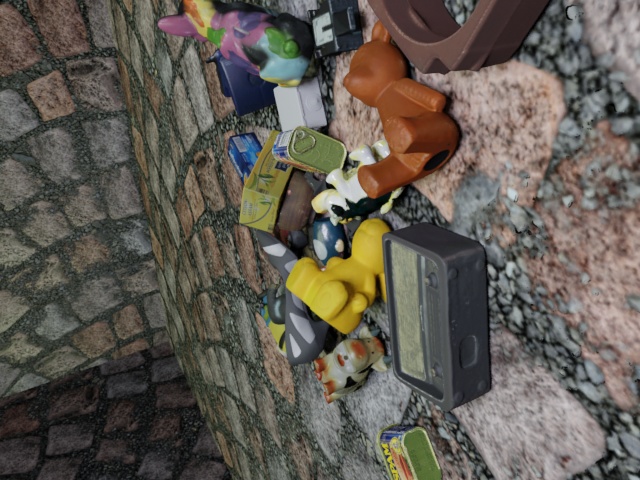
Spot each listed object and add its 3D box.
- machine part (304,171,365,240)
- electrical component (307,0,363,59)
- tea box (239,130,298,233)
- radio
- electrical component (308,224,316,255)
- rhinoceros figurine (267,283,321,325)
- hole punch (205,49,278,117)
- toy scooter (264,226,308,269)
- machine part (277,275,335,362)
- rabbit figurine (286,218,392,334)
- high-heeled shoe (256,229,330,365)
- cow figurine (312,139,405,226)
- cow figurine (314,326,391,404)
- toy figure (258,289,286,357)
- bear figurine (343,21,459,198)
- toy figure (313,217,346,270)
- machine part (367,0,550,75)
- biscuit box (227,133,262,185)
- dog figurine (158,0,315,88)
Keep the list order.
[{"bbox_3d":[0.028,-0.057,0.900,0.139,0.039,0.084,49,176,32],"label":"machine part"},{"bbox_3d":[0.030,-0.303,0.757,0.119,0.048,0.074,10,114,62],"label":"electrical component"},{"bbox_3d":[-0.088,-0.109,0.987,0.098,0.068,0.170,107,-178,-48],"label":"tea box"},{"bbox_3d":[0.154,0.101,0.717,0.131,0.073,0.229,25,127,59],"label":"radio"},{"bbox_3d":[-0.002,-0.003,1.036,0.094,0.021,0.063,-11,95,66],"label":"electrical component"},{"bbox_3d":[-0.029,0.137,1.065,0.191,0.073,0.112,-1,76,36],"label":"rhinoceros figurine"},{"bbox_3d":[-0.126,-0.303,0.991,0.092,0.142,0.115,59,165,33],"label":"hole punch"},{"bbox_3d":[-0.084,-0.022,1.114,0.135,0.075,0.184,61,157,9],"label":"toy scooter"},{"bbox_3d":[-0.039,0.173,1.156,0.243,0.079,0.079,53,148,35],"label":"machine part"},{"bbox_3d":[0.063,0.054,0.810,0.162,0.173,0.122,35,175,-30],"label":"rabbit figurine"},{"bbox_3d":[-0.071,0.104,0.990,0.249,0.145,0.086,45,175,15],"label":"high-heeled shoe"},{"bbox_3d":[0.057,-0.066,0.799,0.167,0.068,0.098,-42,74,48],"label":"cow figurine"},{"bbox_3d":[0.057,0.225,0.964,0.194,0.127,0.085,92,153,-63],"label":"cow figurine"},{"bbox_3d":[-0.085,0.190,1.259,0.180,0.082,0.089,63,156,27],"label":"toy figure"},{"bbox_3d":[0.078,-0.167,0.655,0.196,0.132,0.120,58,145,17],"label":"bear figurine"},{"bbox_3d":[0.024,0.035,0.968,0.064,0.058,0.154,-110,8,-76],"label":"toy figure"},{"bbox_3d":[0.134,-0.281,0.515,0.201,0.087,0.201,63,153,24],"label":"machine part"},{"bbox_3d":[-0.140,-0.147,1.187,0.203,0.059,0.062,60,151,27],"label":"biscuit box"},{"bbox_3d":[-0.132,-0.327,0.839,0.108,0.219,0.192,-67,27,17],"label":"dog figurine"}]
